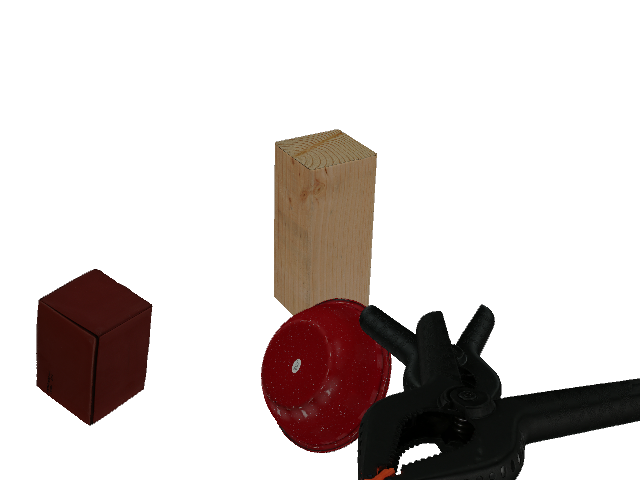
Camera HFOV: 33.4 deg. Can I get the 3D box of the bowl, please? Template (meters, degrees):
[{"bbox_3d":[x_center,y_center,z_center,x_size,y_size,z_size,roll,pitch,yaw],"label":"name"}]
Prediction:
[{"bbox_3d":[-0.008,0.131,1.080,0.162,0.162,0.055,0,-16,42],"label":"bowl"}]

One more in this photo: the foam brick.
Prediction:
[{"bbox_3d":[-0.148,0.068,0.692,0.053,0.078,0.051,30,39,24],"label":"foam brick"}]

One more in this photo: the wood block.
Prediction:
[{"bbox_3d":[0.002,-0.014,1.263,0.090,0.206,0.090,-14,32,-27],"label":"wood block"}]

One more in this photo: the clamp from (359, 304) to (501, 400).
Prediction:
[{"bbox_3d":[0.112,0.102,0.887,0.120,0.039,0.171,-9,34,-13],"label":"clamp"}]

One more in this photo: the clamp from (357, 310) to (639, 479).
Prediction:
[{"bbox_3d":[0.079,0.102,0.632,0.165,0.036,0.209,20,29,39],"label":"clamp"}]
